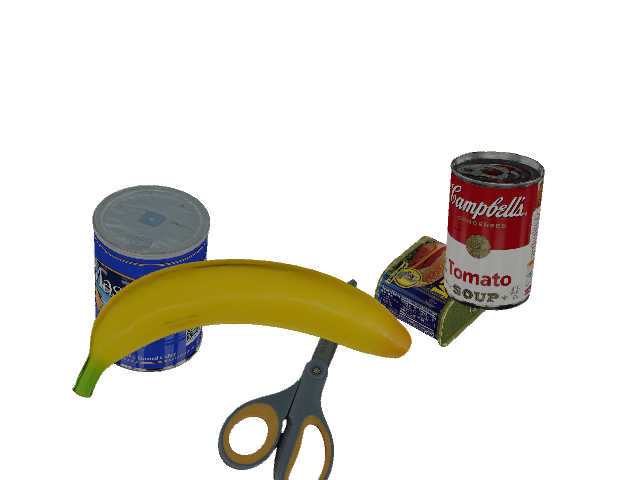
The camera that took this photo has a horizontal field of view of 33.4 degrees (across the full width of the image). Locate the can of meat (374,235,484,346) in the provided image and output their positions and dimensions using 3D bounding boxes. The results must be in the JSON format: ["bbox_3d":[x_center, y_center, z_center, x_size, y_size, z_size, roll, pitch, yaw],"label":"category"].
[{"bbox_3d":[0.115,0.047,1.068,0.084,0.057,0.101,28,44,29],"label":"can of meat"}]

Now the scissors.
[{"bbox_3d":[-0.024,0.107,0.831,0.096,0.201,0.016,10,-36,-6],"label":"scissors"}]

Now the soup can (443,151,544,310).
[{"bbox_3d":[0.127,-0.008,0.796,0.068,0.102,0.068,1,25,-1],"label":"soup can"}]

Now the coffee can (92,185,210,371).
[{"bbox_3d":[-0.156,0.035,0.979,0.102,0.140,0.103,5,37,-4],"label":"coffee can"}]

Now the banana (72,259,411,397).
[{"bbox_3d":[-0.046,0.043,0.615,0.197,0.069,0.037,-6,20,-7],"label":"banana"}]
